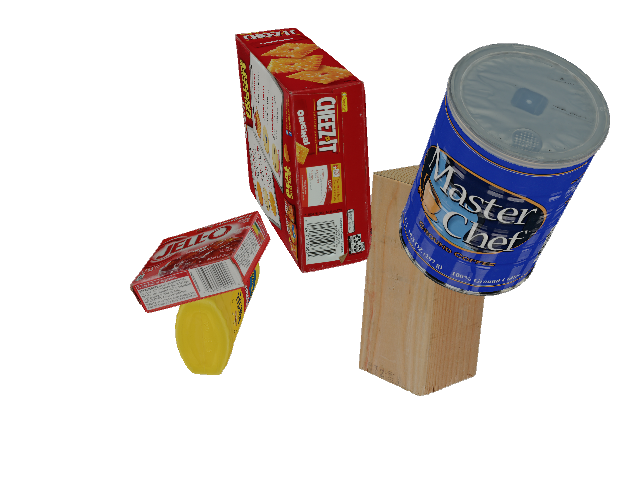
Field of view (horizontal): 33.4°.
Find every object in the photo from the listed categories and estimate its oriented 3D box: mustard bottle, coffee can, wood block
[{"bbox_3d":[-0.104,0.054,1.147,0.058,0.096,0.191,2,29,9],"label":"mustard bottle"},{"bbox_3d":[0.117,-0.044,0.708,0.102,0.103,0.140,0,-37,-12],"label":"coffee can"},{"bbox_3d":[0.106,0.036,1.065,0.090,0.206,0.090,-12,23,-42],"label":"wood block"}]

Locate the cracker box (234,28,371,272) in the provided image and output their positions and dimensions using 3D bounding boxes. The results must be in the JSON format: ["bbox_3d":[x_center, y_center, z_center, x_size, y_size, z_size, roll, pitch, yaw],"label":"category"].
[{"bbox_3d":[-0.018,-0.091,0.974,0.072,0.164,0.214,-9,25,-13],"label":"cracker box"}]

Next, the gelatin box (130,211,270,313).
[{"bbox_3d":[-0.090,0.016,0.803,0.089,0.030,0.073,-15,23,22],"label":"gelatin box"}]
